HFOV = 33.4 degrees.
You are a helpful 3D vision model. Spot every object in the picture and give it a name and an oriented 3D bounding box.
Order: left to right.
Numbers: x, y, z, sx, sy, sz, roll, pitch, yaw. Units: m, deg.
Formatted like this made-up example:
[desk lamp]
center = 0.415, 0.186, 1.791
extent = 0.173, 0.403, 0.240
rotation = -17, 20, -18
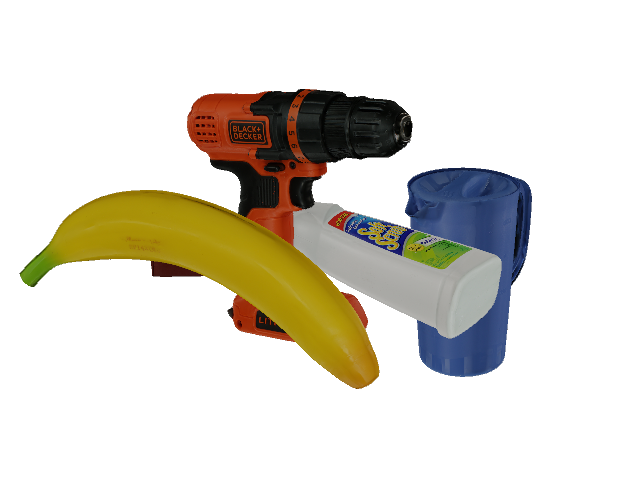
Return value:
[foam brick]
center = -0.141, 0.004, 1.135
extent = 0.078, 0.051, 0.053
rotation = 0, 25, -10
[banana]
center = -0.057, 0.016, 0.557
extent = 0.198, 0.070, 0.037
rotation = 16, 10, 11
[power drill]
center = -0.010, -0.019, 0.787
extent = 0.185, 0.188, 0.057
rotation = 7, 20, 35
[bleach bottle]
center = 0.045, 0.014, 1.050
extent = 0.251, 0.068, 0.102
rotation = 21, 28, 30
[pitcher]
center = 0.183, 0.036, 1.314
extent = 0.149, 0.243, 0.145
rotation = 1, 22, 10
